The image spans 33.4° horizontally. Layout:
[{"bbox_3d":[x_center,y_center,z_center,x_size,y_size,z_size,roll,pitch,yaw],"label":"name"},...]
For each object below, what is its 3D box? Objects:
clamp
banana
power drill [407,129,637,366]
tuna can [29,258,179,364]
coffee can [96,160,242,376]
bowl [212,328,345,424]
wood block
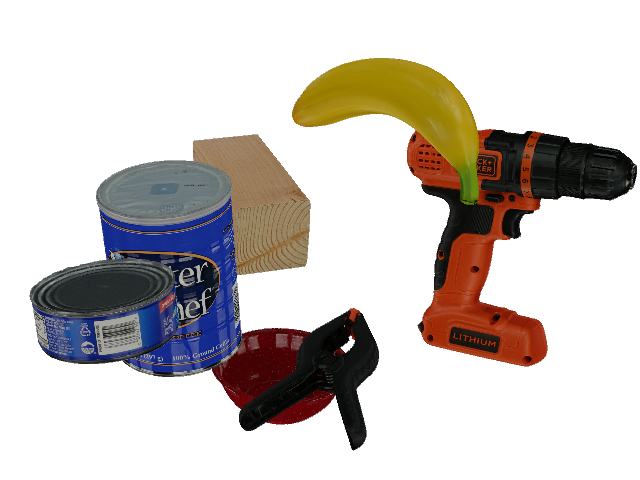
[{"bbox_3d":[0.015,0.129,0.994,0.120,0.039,0.171,17,45,25],"label":"clamp"},{"bbox_3d":[0.042,-0.086,0.699,0.037,0.070,0.198,18,9,-38],"label":"banana"},{"bbox_3d":[0.155,0.003,0.869,0.185,0.188,0.057,10,15,28],"label":"power drill"},{"bbox_3d":[-0.128,0.041,0.639,0.086,0.034,0.086,-3,20,1],"label":"tuna can"},{"bbox_3d":[-0.116,0.021,0.841,0.103,0.140,0.103,-2,28,1],"label":"coffee can"},{"bbox_3d":[-0.046,0.164,1.235,0.162,0.055,0.162,2,25,-1],"label":"bowl"},{"bbox_3d":[-0.089,-0.049,1.318,0.090,0.090,0.206,-7,30,-19],"label":"wood block"}]
